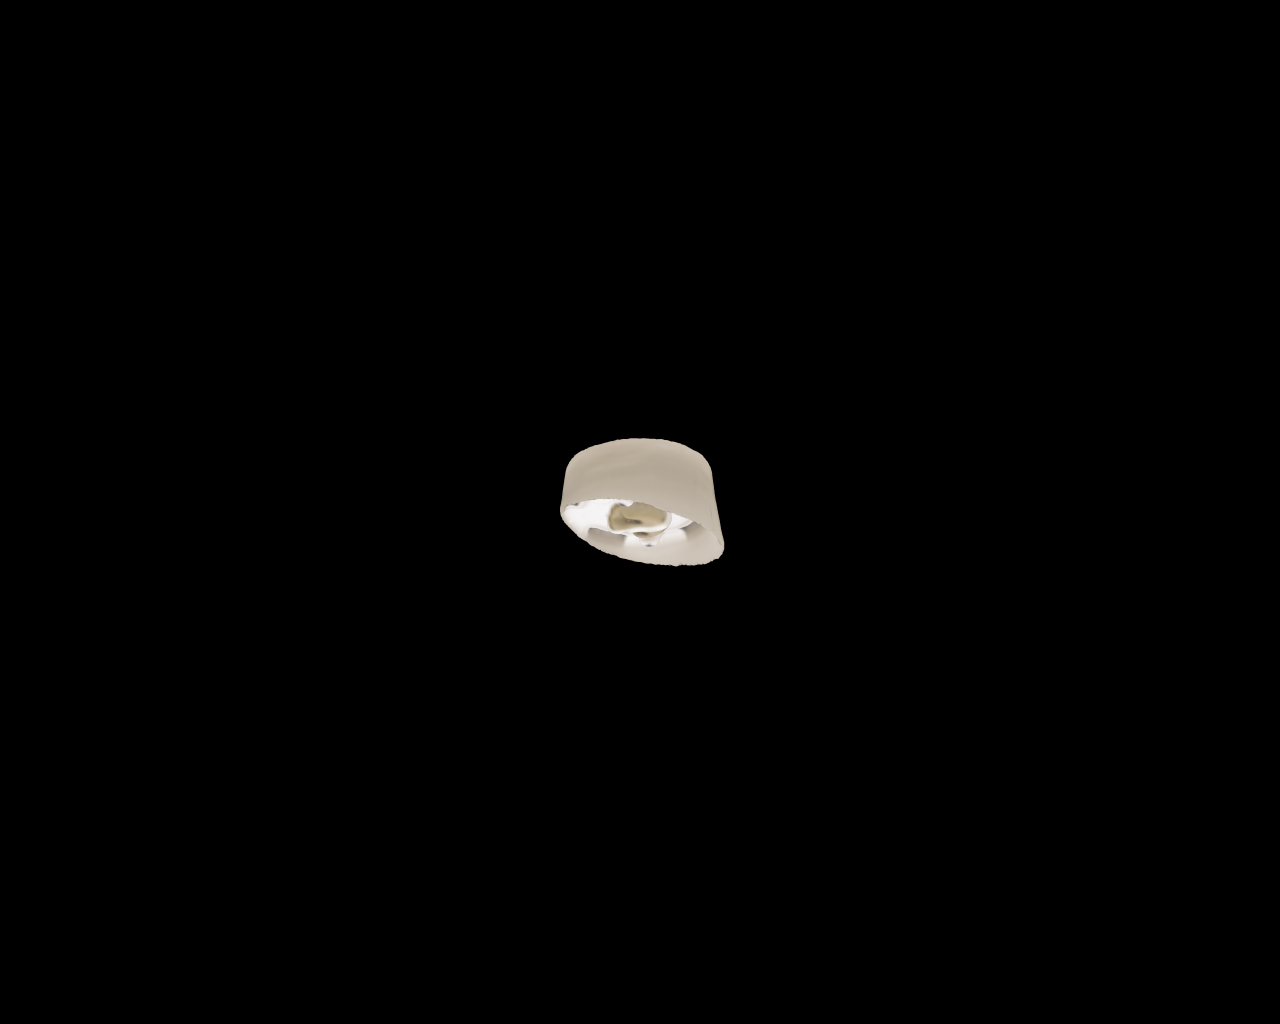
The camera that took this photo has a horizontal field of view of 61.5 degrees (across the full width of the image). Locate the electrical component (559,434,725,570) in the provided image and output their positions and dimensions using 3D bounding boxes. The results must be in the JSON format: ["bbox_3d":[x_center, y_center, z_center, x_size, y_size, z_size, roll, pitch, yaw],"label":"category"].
[{"bbox_3d":[0.001,-0.003,0.650,0.099,0.064,0.099,0,-26,0],"label":"electrical component"}]
